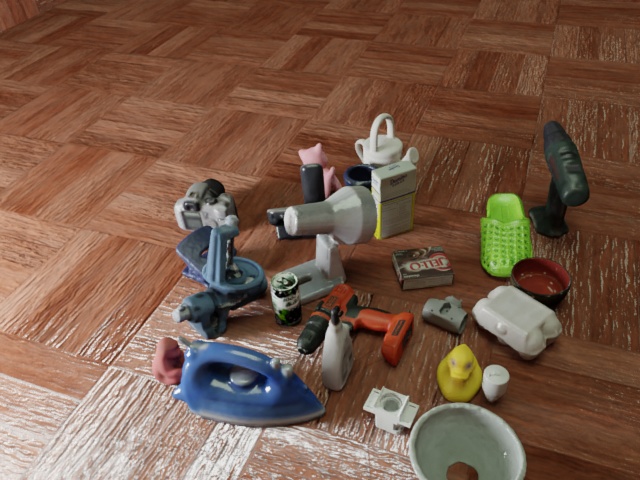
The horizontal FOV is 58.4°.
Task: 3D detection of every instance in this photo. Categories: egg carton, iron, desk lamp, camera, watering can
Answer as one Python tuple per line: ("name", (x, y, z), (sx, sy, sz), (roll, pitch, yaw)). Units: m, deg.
("egg carton", (0.362, 0.151, 1.062), (0.107, 0.069, 0.149), (-30, 46, -28))
("iron", (-0.119, 0.226, 0.956), (0.257, 0.142, 0.119), (6, 41, 12))
("desk lamp", (0.011, 0.004, 1.155), (0.203, 0.214, 0.117), (-20, 42, -18))
("camera", (-0.265, -0.096, 1.388), (0.143, 0.101, 0.137), (5, 41, 11))
("watering can", (0.164, -0.223, 1.430), (0.172, 0.194, 0.101), (8, 41, 15))

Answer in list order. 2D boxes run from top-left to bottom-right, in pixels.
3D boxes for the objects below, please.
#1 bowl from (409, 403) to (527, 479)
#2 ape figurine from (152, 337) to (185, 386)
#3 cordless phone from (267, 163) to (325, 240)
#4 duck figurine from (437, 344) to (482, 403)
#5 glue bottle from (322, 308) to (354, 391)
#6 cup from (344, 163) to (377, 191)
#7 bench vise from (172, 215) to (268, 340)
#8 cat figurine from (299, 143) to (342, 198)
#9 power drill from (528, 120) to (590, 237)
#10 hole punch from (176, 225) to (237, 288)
("bowl", (0.214, 0.333, 0.852), (0.167, 0.075, 0.167), (-2, 40, 2))
("ape figurine", (-0.266, 0.212, 1.024), (0.076, 0.092, 0.077), (-3, 40, 1))
("cordless phone", (-0.051, -0.097, 1.305), (0.147, 0.185, 0.094), (-7, 40, -4))
("duck figurine", (0.242, 0.215, 0.983), (0.077, 0.086, 0.105), (9, 42, 16))
("glue bottle", (0.029, 0.177, 0.977), (0.037, 0.173, 0.078), (13, 43, 20))
("cup", (0.100, -0.117, 1.387), (0.091, 0.095, 0.118), (12, 42, 19))
("bench vise", (-0.184, 0.074, 1.084), (0.121, 0.220, 0.208), (13, 43, 20))
("cat figurine", (0.001, -0.187, 1.461), (0.067, 0.118, 0.127), (-26, 44, -24))
("power drill", (0.524, -0.124, 1.270), (0.075, 0.209, 0.229), (-3, 40, 2))
("hole punch", (-0.240, 0.033, 1.238), (0.100, 0.091, 0.109), (22, 47, 28))
